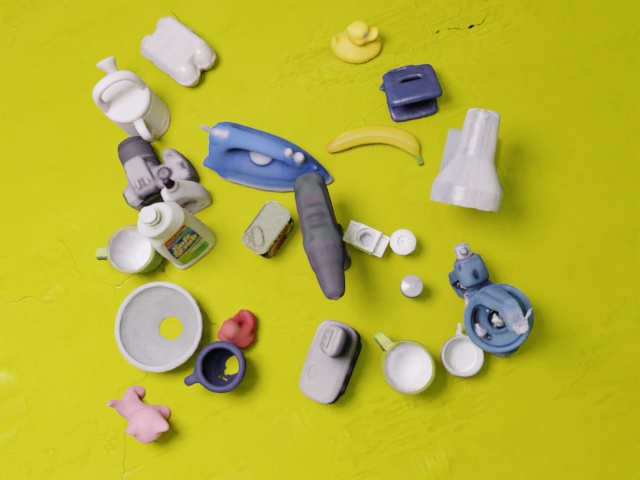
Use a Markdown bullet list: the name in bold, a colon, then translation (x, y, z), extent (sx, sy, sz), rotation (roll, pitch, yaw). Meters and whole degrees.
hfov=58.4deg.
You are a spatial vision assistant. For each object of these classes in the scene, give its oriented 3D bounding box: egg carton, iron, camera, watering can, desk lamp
- **egg carton**: translation (-0.294, -0.392, 1.191), extent (0.150, 0.069, 0.107), rotation (37, 85, 10)
- **iron**: translation (-0.103, -0.166, 1.096), extent (0.258, 0.141, 0.119), rotation (15, 81, 8)
- **camera**: translation (-0.336, -0.147, 1.134), extent (0.143, 0.101, 0.137), rotation (-29, 78, -1)
- **watering can**: translation (-0.377, -0.274, 1.113), extent (0.172, 0.194, 0.101), rotation (38, 85, 11)
- **desk lamp**: translation (0.266, -0.132, 1.021), extent (0.118, 0.213, 0.203), rotation (11, 81, 7)

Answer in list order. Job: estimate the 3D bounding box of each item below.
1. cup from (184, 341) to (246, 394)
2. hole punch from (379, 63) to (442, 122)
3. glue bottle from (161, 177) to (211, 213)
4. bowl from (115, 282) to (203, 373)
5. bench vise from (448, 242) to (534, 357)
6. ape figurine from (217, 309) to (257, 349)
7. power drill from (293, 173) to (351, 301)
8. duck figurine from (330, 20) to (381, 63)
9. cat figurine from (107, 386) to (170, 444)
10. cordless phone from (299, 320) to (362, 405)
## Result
- **cup**: translation (-0.185, 0.238, 1.053), extent (0.118, 0.095, 0.091), rotation (-25, 78, 0)
- **hole punch**: translation (0.176, -0.298, 1.122), extent (0.108, 0.091, 0.101), rotation (-13, 79, 3)
- **glue bottle**: translation (-0.263, -0.088, 1.080), extent (0.078, 0.173, 0.037), rotation (-28, 78, 0)
- **bowl**: translation (-0.295, 0.165, 1.086), extent (0.167, 0.075, 0.167), rotation (-1, 80, 5)
- **bench vise**: translation (0.280, 0.105, 0.973), extent (0.121, 0.220, 0.207), rotation (-43, 79, -3)
- **ape figurine**: translation (-0.157, 0.166, 1.065), extent (0.078, 0.092, 0.076), rotation (-18, 78, 2)
- **power drill**: translation (0.009, 0.004, 1.021), extent (0.075, 0.208, 0.229), rotation (-16, 79, 2)
- **duck figurine**: translation (0.072, -0.408, 1.154), extent (0.104, 0.086, 0.077), rotation (-2, 79, 5)
- **cat figurine**: translation (-0.328, 0.323, 1.038), extent (0.127, 0.118, 0.067), rotation (30, 84, 10)
- **cordless phone**: translation (0.014, 0.212, 0.995), extent (0.094, 0.185, 0.148), rotation (16, 81, 8)
